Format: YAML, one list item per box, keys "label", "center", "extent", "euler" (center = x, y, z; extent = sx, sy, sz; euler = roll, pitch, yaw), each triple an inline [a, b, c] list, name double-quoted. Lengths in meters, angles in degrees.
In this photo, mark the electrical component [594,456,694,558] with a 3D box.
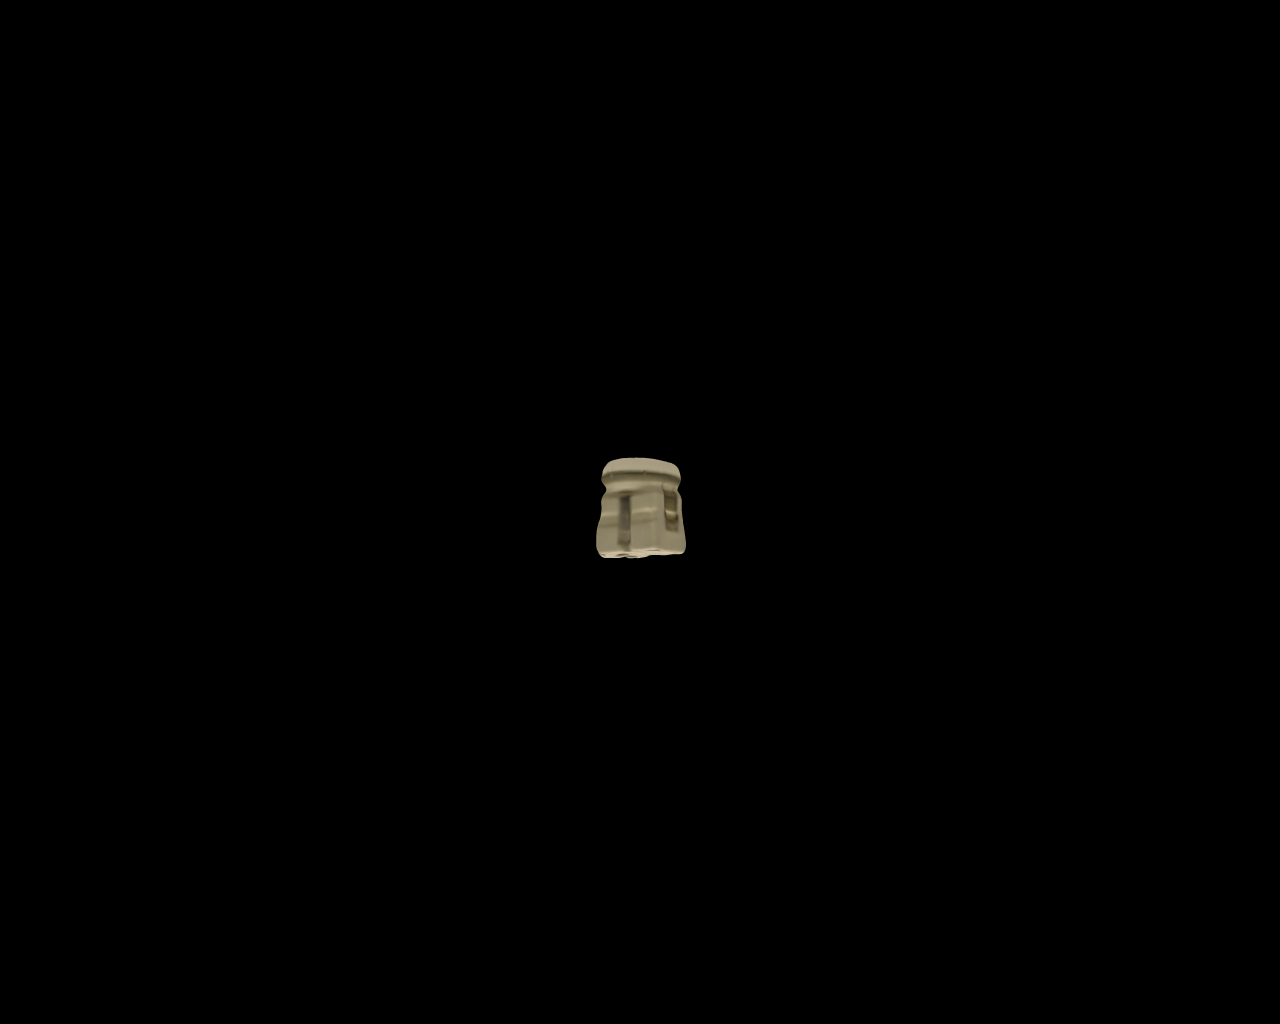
- label: "electrical component"
  center: [0.001, -0.003, 0.650]
  extent: [0.066, 0.055, 0.048]
  euler: [-5, -10, 32]
